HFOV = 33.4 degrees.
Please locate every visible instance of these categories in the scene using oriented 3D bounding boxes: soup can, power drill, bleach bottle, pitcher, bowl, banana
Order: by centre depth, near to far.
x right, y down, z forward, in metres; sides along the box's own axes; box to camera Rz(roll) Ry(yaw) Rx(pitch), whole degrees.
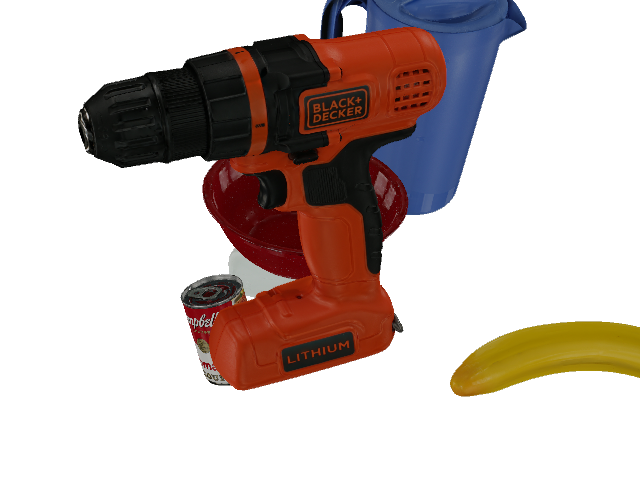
[{"bbox_3d":[-0.025,-0.013,0.552,0.184,0.188,0.057,-12,37,-17],"label":"power drill"},{"bbox_3d":[0.190,0.088,0.789,0.197,0.037,0.069,2,32,-5],"label":"banana"},{"bbox_3d":[-0.013,-0.018,0.848,0.162,0.055,0.162,3,36,-3],"label":"bowl"},{"bbox_3d":[0.089,-0.147,1.051,0.144,0.243,0.149,-24,52,-27],"label":"pitcher"},{"bbox_3d":[-0.106,0.097,1.154,0.068,0.102,0.068,-11,25,5],"label":"soup can"},{"bbox_3d":[-0.019,-0.021,1.333,0.103,0.068,0.250,7,34,19],"label":"bleach bottle"}]
